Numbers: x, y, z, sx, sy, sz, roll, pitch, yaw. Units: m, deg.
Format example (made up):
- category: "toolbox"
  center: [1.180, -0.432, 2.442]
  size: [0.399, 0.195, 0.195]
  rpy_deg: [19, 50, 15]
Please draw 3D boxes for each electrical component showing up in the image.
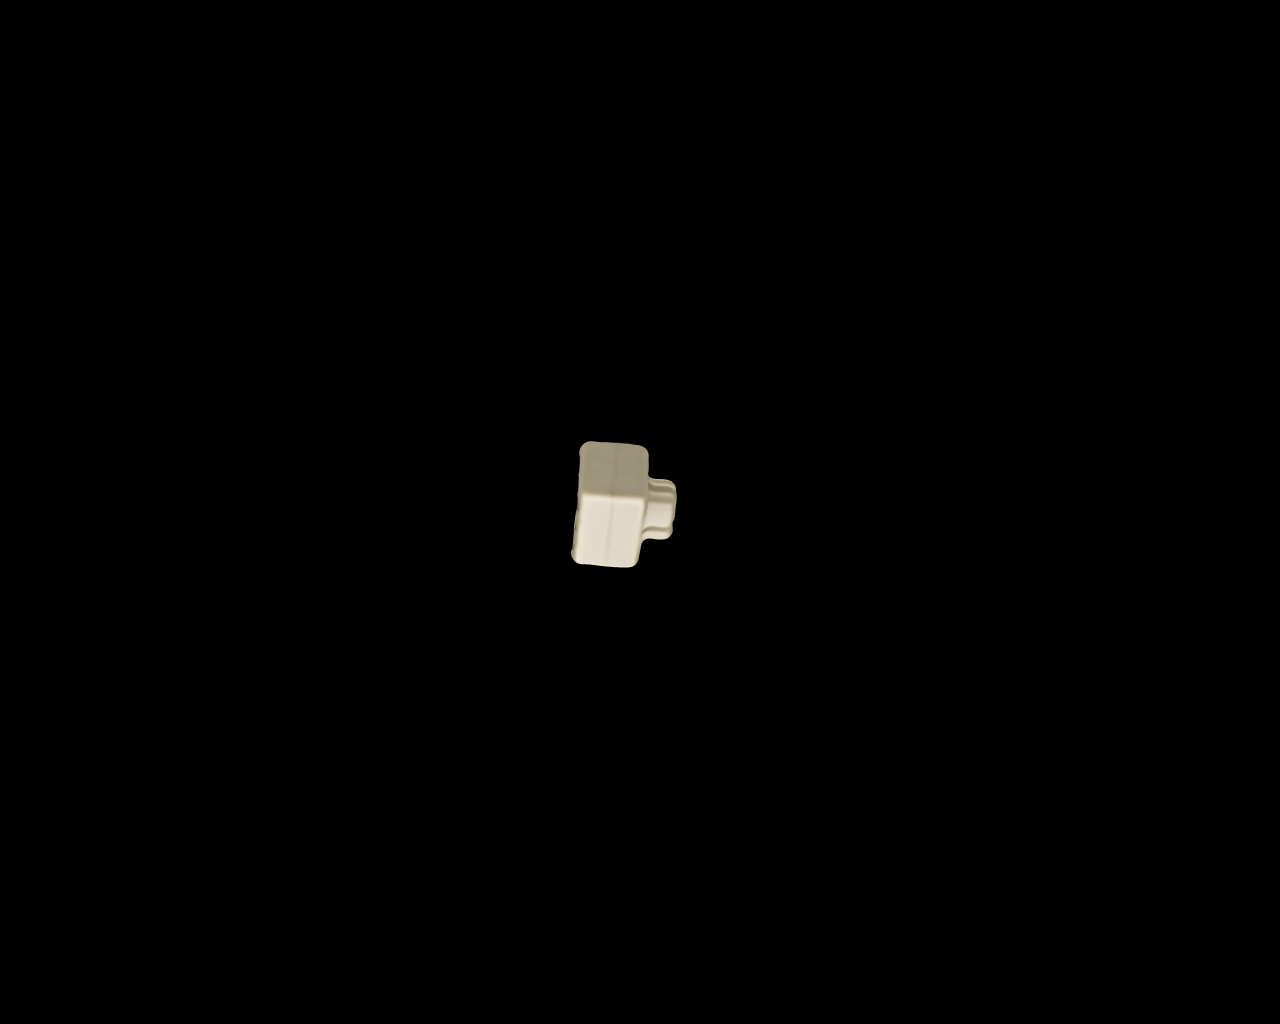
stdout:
- category: "electrical component"
  center: [0.001, -0.003, 0.650]
  size: [0.077, 0.047, 0.065]
  rpy_deg: [4, -43, -4]
